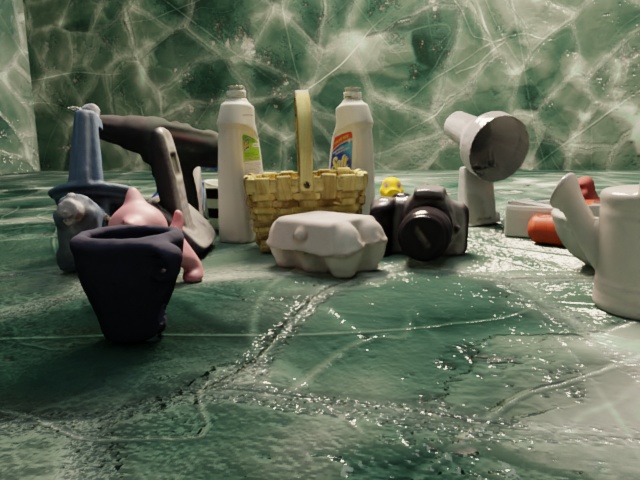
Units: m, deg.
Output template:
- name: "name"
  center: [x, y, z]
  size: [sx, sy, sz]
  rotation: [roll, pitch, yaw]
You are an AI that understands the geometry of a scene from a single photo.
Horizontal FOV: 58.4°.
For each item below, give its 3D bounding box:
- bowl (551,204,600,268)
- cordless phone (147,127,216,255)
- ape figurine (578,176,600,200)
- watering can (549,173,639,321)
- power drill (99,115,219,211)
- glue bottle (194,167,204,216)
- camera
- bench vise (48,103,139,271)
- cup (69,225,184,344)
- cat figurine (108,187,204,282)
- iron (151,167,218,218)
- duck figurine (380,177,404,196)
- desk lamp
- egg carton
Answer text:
- name: "bowl"
  center: [0.376, 0.000, 0.716]
  size: [0.167, 0.075, 0.167]
  rotation: [-1, 10, 0]
- name: "cordless phone"
  center: [-0.209, -0.072, 0.846]
  size: [0.094, 0.185, 0.147]
  rotation: [-2, 11, -4]
- name: "ape figurine"
  center: [0.477, -0.070, 1.044]
  size: [0.076, 0.092, 0.077]
  rotation: [-4, 11, -15]
- name: "watering can"
  center: [0.312, -0.029, 0.546]
  size: [0.172, 0.194, 0.101]
  rotation: [3, 11, 19]
- name: "power drill"
  center: [-0.263, -0.105, 0.967]
  size: [0.230, 0.208, 0.075]
  rotation: [-4, 11, -17]
- name: "glue bottle"
  center: [-0.242, -0.108, 1.080]
  size: [0.037, 0.173, 0.078]
  rotation: [-1, 11, -3]
- name: "camera"
  center: [0.132, -0.024, 0.793]
  size: [0.143, 0.101, 0.137]
  rotation: [2, 11, 15]
- name: "bench vise"
  center: [-0.304, -0.077, 0.781]
  size: [0.122, 0.220, 0.206]
  rotation: [-6, 12, -26]
- name: "cup"
  center: [-0.150, 0.040, 0.481]
  size: [0.117, 0.095, 0.092]
  rotation: [8, 14, 41]
- name: "cat figurine"
  center: [-0.190, -0.002, 0.647]
  size: [0.067, 0.118, 0.128]
  rotation: [3, 11, 21]
- name: "iron"
  center: [-0.239, -0.123, 1.247]
  size: [0.259, 0.141, 0.118]
  rotation: [-4, 11, -17]
- name: "duck figurine"
  center: [0.146, -0.086, 1.173]
  size: [0.077, 0.086, 0.104]
  rotation: [-1, 10, 1]
- name: "desk lamp"
  center: [0.287, -0.135, 1.075]
  size: [0.118, 0.213, 0.203]
  rotation: [-4, 11, -16]
- name: "egg carton"
  center: [0.007, 0.003, 0.743]
  size: [0.149, 0.069, 0.107]
  rotation: [8, 14, 40]
